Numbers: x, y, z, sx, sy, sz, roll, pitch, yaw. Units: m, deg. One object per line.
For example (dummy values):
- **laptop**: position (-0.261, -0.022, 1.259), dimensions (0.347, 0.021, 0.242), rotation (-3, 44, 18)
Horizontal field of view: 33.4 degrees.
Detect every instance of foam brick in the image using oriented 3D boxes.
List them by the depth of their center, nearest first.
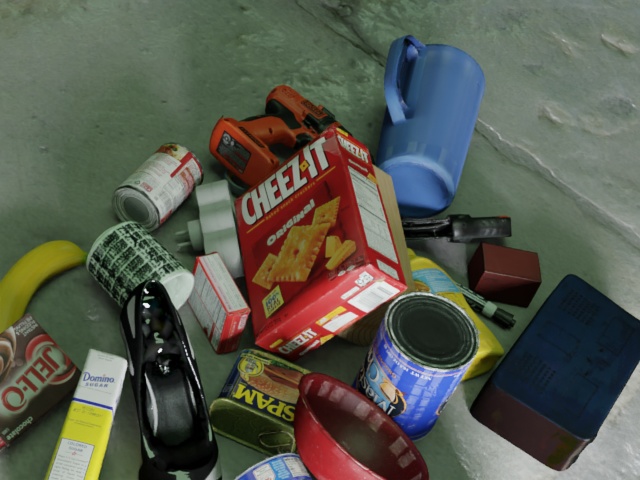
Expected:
- **foam brick**: position (0.231, 0.043, 1.337), dimensions (0.078, 0.053, 0.051), rotation (12, 46, -9)

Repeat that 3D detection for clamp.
- **clamp**: position (0.177, -0.014, 1.332), dimensions (0.209, 0.165, 0.036), rotation (-2, 92, -35)

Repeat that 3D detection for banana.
- **banana**: position (-0.311, 0.057, 1.148), dimensions (0.069, 0.037, 0.197), rotation (28, 45, 6)

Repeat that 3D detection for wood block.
- **wood block**: position (0.040, 0.007, 1.250), dimensions (0.090, 0.090, 0.206), rotation (29, 39, -40)

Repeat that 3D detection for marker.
- **marker**: position (0.187, 0.073, 1.318), dimensions (0.121, 0.020, 0.020), rotation (31, 46, 11)

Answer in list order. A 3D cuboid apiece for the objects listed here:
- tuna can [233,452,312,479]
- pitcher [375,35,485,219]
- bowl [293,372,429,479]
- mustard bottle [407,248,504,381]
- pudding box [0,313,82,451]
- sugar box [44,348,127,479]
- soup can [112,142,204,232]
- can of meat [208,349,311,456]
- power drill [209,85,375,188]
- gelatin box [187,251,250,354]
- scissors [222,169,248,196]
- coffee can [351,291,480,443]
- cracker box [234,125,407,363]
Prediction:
- **tuna can**: position (-0.049, 0.243, 1.027), dimensions (0.086, 0.086, 0.034), rotation (-15, 56, -30)
- **pitcher**: position (0.137, -0.152, 1.428), dimensions (0.149, 0.145, 0.242), rotation (18, 46, -1)
- **bowl**: position (0.028, 0.204, 1.046), dimensions (0.162, 0.055, 0.162), rotation (36, 13, -10)
- **mustard bottle**: position (0.130, 0.077, 1.265), dimensions (0.096, 0.058, 0.192), rotation (-6, 50, -36)
- **pudding box**: position (-0.301, 0.140, 1.053), dimensions (0.090, 0.039, 0.113), rotation (48, 50, -2)
- **sugar box**: position (-0.224, 0.199, 1.003), dimensions (0.048, 0.093, 0.176), rotation (17, 45, -4)
- **soup can**: position (-0.194, -0.063, 1.281), dimensions (0.068, 0.069, 0.102), rotation (29, 46, 9)
- **can of meat**: position (-0.056, 0.170, 1.117), dimensions (0.102, 0.057, 0.083), rotation (23, 42, 2)
- **power drill**: position (-0.037, -0.122, 1.385), dimensions (0.184, 0.057, 0.187), rotation (39, 36, 19)
- **gelatin box**: position (-0.113, 0.070, 1.179), dimensions (0.030, 0.073, 0.089), rotation (-14, 54, -29)
- **scissors**: position (-0.044, -0.047, 1.353), dimensions (0.096, 0.016, 0.202), rotation (-25, 59, -39)
- **coffee can**: position (0.098, 0.138, 1.139), dimensions (0.102, 0.140, 0.103), rotation (10, 45, -10)
- **cracker box**: position (-0.008, 0.001, 1.174), dimensions (0.072, 0.164, 0.214), rotation (32, 33, -40)
